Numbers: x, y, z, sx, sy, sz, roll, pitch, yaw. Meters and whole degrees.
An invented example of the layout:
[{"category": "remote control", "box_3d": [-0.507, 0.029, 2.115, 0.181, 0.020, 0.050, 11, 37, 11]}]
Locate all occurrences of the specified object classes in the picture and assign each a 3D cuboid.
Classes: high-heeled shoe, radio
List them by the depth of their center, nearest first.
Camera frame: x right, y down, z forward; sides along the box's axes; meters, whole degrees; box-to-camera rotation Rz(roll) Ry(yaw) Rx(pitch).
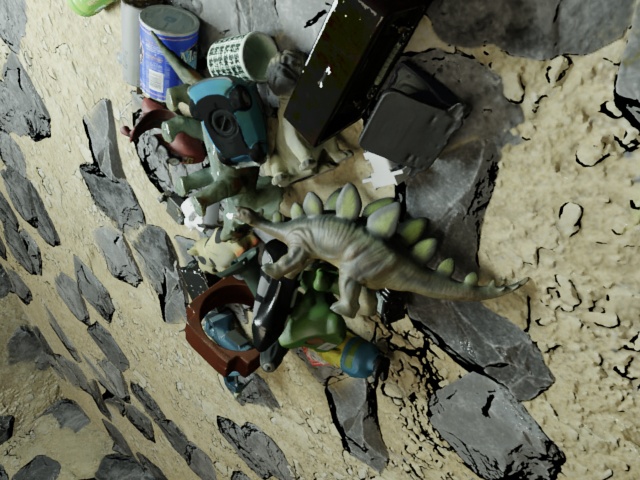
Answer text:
[{"category": "radio", "box_3d": [0.046, -0.241, 0.722, 0.073, 0.131, 0.229, 46, 140, 8]}, {"category": "high-heeled shoe", "box_3d": [-0.085, 0.097, 1.023, 0.086, 0.249, 0.145, 15, 112, -5]}]

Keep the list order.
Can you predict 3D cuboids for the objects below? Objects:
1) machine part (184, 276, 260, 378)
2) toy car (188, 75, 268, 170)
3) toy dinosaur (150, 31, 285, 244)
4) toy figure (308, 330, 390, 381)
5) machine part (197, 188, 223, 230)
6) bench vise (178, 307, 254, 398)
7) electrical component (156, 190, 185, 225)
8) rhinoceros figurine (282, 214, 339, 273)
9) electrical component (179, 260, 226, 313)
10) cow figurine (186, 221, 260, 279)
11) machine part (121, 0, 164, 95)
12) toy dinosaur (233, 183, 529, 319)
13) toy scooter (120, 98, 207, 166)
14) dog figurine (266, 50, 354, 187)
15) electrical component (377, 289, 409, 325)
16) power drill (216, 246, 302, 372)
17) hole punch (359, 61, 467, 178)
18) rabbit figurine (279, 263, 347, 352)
[{"category": "machine part", "box_3d": [-0.186, 0.192, 1.210, 0.202, 0.201, 0.087, 40, 141, 16]}, {"category": "toy car", "box_3d": [-0.132, -0.202, 0.878, 0.109, 0.103, 0.161, -5, 126, 32]}, {"category": "toy dinosaur", "box_3d": [-0.172, -0.174, 0.973, 0.131, 0.192, 0.404, 15, 117, 53]}, {"category": "toy figure", "box_3d": [0.058, 0.225, 1.091, 0.180, 0.089, 0.082, 13, 141, 34]}, {"category": "machine part", "box_3d": [-0.236, -0.091, 1.148, 0.084, 0.039, 0.138, -8, 80, 41]}, {"category": "bench vise", "box_3d": [-0.242, 0.306, 1.415, 0.224, 0.129, 0.240, 17, 122, 35]}, {"category": "electrical component", "box_3d": [-0.353, -0.077, 1.299, 0.102, 0.045, 0.078, 49, 139, 5]}, {"category": "rhinoceros figurine", "box_3d": [-0.002, -0.003, 0.976, 0.191, 0.073, 0.112, 12, 110, 32]}, {"category": "electrical component", "box_3d": [-0.289, 0.120, 1.373, 0.115, 0.058, 0.134, -1, 117, 47]}, {"category": "cow figurine", "box_3d": [-0.229, 0.019, 1.218, 0.127, 0.085, 0.195, 50, 137, 6]}, {"category": "machine part", "box_3d": [-0.345, -0.385, 1.040, 0.079, 0.079, 0.243, 40, 138, 16]}, {"category": "toy dinosaur", "box_3d": [0.074, 0.024, 0.853, 0.472, 0.105, 0.198, 23, 99, 12]}, {"category": "toy scooter", "box_3d": [-0.324, -0.215, 1.101, 0.184, 0.135, 0.075, 47, 139, 6]}, {"category": "dog figurine", "box_3d": [-0.047, -0.196, 0.890, 0.172, 0.121, 0.190, -24, 86, 46]}, {"category": "electrical component", "box_3d": [0.105, 0.088, 0.965, 0.119, 0.048, 0.074, 47, 145, 47]}, {"category": "power drill", "box_3d": [-0.114, 0.125, 1.073, 0.086, 0.232, 0.207, -35, 98, 24]}, {"category": "hole punch", "box_3d": [0.127, -0.169, 0.747, 0.116, 0.092, 0.142, 23, 136, -7]}, {"category": "rabbit figurine", "box_3d": [-0.008, 0.110, 1.019, 0.159, 0.121, 0.170, 132, 141, -52]}]
